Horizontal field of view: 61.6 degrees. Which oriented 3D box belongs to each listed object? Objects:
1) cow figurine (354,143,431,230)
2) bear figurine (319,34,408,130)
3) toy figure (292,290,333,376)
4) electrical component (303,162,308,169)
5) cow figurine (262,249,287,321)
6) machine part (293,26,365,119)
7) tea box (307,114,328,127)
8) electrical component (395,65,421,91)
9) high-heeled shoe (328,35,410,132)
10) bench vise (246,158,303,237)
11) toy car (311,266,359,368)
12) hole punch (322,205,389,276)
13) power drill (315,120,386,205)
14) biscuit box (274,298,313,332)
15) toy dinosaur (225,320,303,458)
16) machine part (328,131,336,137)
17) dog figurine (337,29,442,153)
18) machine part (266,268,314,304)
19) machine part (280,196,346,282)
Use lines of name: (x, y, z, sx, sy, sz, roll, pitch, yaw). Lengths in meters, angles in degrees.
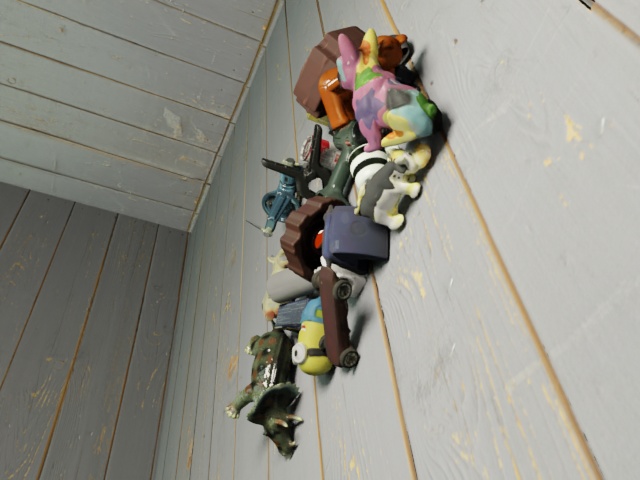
cow figurine: (0.128, -0.107, 0.966, 0.068, 0.098, 0.167, -102, 33, -65)
bear figurine: (0.097, -0.325, 1.092, 0.196, 0.131, 0.120, -17, 16, 34)
toy figure: (-0.001, 0.188, 1.110, 0.082, 0.089, 0.180, 78, -153, -62)
electrical component: (-0.002, -0.186, 1.423, 0.063, 0.094, 0.021, 40, 114, 27)
cow figurine: (-0.103, 0.115, 1.440, 0.127, 0.085, 0.194, -150, 73, -67)
machine part: (0.038, -0.406, 1.302, 0.201, 0.087, 0.201, -36, -15, -45)
tea box: (0.019, -0.392, 1.477, 0.068, 0.098, 0.170, 127, 153, -44)
electrical component: (0.163, -0.319, 1.110, 0.119, 0.048, 0.074, -103, 34, -57)
high-heeled shoe: (0.110, -0.341, 1.204, 0.248, 0.086, 0.145, -63, 34, 10)
bench vise: (-0.107, -0.112, 1.536, 0.223, 0.129, 0.241, 118, 176, -49)
toy car: (0.031, 0.144, 1.007, 0.089, 0.053, 0.202, 22, 121, 58)
hole punch: (0.069, -0.006, 1.030, 0.092, 0.115, 0.142, -34, 43, 50)
power drill: (0.065, -0.176, 1.215, 0.232, 0.086, 0.207, -141, 65, -70)
biscuit box: (-0.043, 0.179, 1.256, 0.203, 0.059, 0.063, 156, 129, -65)
toy dinosaur: (-0.114, 0.303, 1.284, 0.192, 0.131, 0.405, -41, 32, 36)
machine part: (0.075, -0.297, 1.333, 0.139, 0.039, 0.084, -26, 59, 50)
dog figurine: (0.111, -0.273, 0.958, 0.192, 0.108, 0.219, -4, 108, 59)
machine part: (-0.050, 0.095, 1.258, 0.243, 0.079, 0.079, -24, 52, 47)
machine part: (-0.002, -0.003, 1.113, 0.056, 0.179, 0.179, 23, 97, 46)
